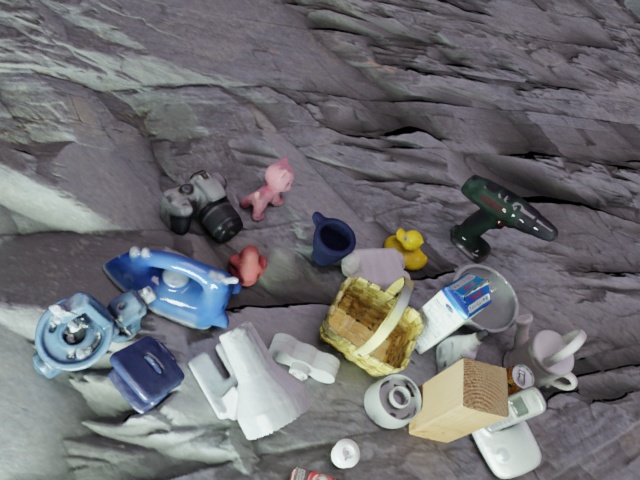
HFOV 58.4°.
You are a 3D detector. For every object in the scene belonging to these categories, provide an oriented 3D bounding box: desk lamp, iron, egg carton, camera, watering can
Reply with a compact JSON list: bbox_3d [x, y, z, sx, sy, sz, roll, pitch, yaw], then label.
[{"bbox_3d":[-0.122,0.235,0.953,0.118,0.213,0.203,-26,72,-32],"label":"desk lamp"},{"bbox_3d":[-0.269,0.064,1.044,0.258,0.141,0.118,20,55,-9],"label":"iron"},{"bbox_3d":[0.121,0.071,1.238,0.151,0.069,0.107,-2,61,-23],"label":"egg carton"},{"bbox_3d":[-0.230,-0.062,1.163,0.143,0.100,0.136,-31,75,-33],"label":"camera"},{"bbox_3d":[0.472,0.236,1.198,0.173,0.194,0.101,32,54,0],"label":"watering can"}]

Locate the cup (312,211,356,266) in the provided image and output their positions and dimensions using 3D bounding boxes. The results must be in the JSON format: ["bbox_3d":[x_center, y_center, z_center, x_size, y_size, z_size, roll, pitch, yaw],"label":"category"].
[{"bbox_3d":[0.011,0.004,1.221,0.092,0.095,0.117,-29,73,-33],"label":"cup"}]

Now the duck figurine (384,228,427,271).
[{"bbox_3d":[0.205,0.015,1.296,0.104,0.086,0.078,37,54,4],"label":"duck figurine"}]

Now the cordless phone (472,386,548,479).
[{"bbox_3d":[0.378,0.362,1.088,0.094,0.185,0.147,-16,67,-28],"label":"cordless phone"}]

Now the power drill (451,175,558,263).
[{"bbox_3d":[0.406,-0.037,1.331,0.229,0.208,0.076,42,55,7],"label":"power drill"}]

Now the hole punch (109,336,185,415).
[{"bbox_3d":[-0.293,0.220,0.971,0.108,0.091,0.101,45,55,9],"label":"hole punch"}]

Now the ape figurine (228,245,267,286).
[{"bbox_3d":[-0.141,0.044,1.138,0.078,0.092,0.076,18,55,-10],"label":"ape figurine"}]

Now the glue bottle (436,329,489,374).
[{"bbox_3d":[0.288,0.218,1.149,0.037,0.173,0.078,15,56,-12],"label":"glue bottle"}]

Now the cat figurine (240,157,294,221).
[{"bbox_3d":[-0.104,-0.119,1.237,0.067,0.117,0.128,42,54,7],"label":"cat figurine"}]

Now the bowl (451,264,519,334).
[{"bbox_3d":[0.353,0.142,1.283,0.168,0.074,0.167,10,57,-16],"label":"bowl"}]

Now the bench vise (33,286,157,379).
[{"bbox_3d":[-0.369,0.116,0.925,0.121,0.219,0.208,36,54,3],"label":"bench vise"}]
